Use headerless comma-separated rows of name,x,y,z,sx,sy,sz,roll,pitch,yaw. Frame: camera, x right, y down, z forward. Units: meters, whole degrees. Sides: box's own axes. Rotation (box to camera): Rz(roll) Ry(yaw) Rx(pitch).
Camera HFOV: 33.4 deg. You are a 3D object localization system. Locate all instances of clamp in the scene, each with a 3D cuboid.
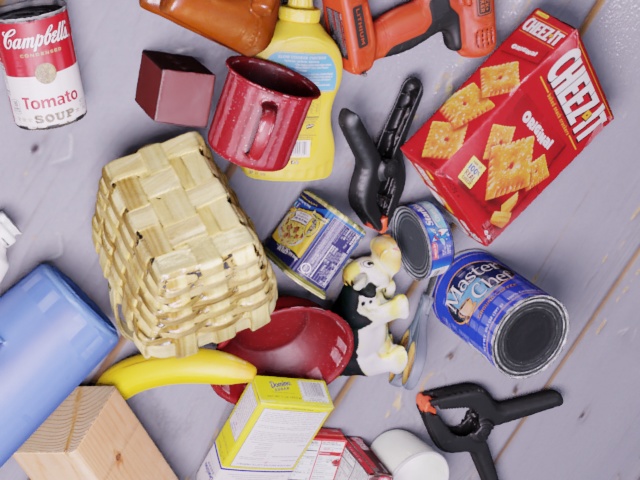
clamp,0.209,0.228,1.353,0.209,0.036,0.164,34,94,-32
clamp,0.069,-0.090,1.141,0.120,0.039,0.171,-32,138,-28

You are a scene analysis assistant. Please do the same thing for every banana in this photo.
banana,-0.163,0.143,1.101,0.198,0.037,0.069,-20,128,21

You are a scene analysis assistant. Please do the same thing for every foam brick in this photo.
foam brick,-0.138,-0.143,1.005,0.052,0.078,0.051,4,111,-27

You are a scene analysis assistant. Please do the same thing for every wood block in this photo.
wood block,-0.216,0.256,1.110,0.206,0.090,0.090,64,35,-30

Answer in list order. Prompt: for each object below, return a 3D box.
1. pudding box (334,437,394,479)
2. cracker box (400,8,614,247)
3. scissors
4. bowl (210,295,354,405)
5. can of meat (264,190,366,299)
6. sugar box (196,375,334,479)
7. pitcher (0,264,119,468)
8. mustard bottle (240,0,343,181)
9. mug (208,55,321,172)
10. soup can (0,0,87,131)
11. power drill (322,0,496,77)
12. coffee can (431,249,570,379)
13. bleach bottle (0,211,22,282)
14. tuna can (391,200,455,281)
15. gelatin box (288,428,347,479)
pudding box,0.040,0.305,1.273,0.039,0.090,0.113,10,107,-27
cracker box,0.210,-0.117,1.165,0.213,0.072,0.164,-45,139,-2
scissors,0.122,0.086,1.225,0.016,0.096,0.202,17,107,-11
bowl,-0.047,0.111,1.153,0.162,0.055,0.162,-11,135,-12
can of meat,-0.007,0.001,1.116,0.057,0.102,0.084,34,92,-31
sugar box,-0.064,0.224,1.184,0.093,0.048,0.176,10,130,-29
pitcher,-0.315,0.136,1.005,0.242,0.149,0.145,-44,109,-7
mustard bottle,-0.027,-0.156,1.064,0.096,0.058,0.192,0,111,-17
mug,-0.055,-0.111,0.988,0.093,0.117,0.082,16,114,-14
soup can,-0.250,-0.157,0.952,0.068,0.069,0.102,-16,118,-19
power drill,0.095,-0.256,1.081,0.187,0.057,0.184,-19,118,-17
coffee can,0.203,0.083,1.227,0.102,0.140,0.103,-10,115,-22
bleach bottle,-0.388,0.058,0.981,0.250,0.068,0.102,-40,122,-8
tuna can,0.114,0.000,1.182,0.033,0.086,0.086,-16,117,-21
gelatin box,-0.016,0.265,1.265,0.073,0.030,0.089,10,107,-27
